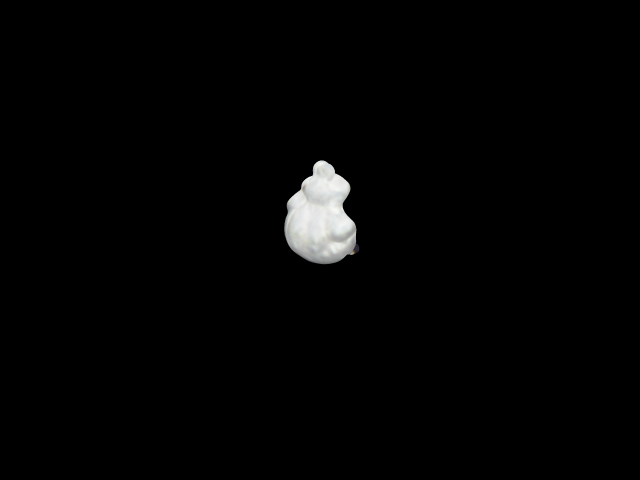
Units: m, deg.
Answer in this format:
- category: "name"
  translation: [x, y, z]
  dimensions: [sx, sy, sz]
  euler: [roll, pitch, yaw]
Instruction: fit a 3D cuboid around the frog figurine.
- category: "frog figurine"
  translation: [0.003, -0.043, 0.850]
  dimensions: [0.124, 0.155, 0.139]
  euler: [-27, 51, -24]
